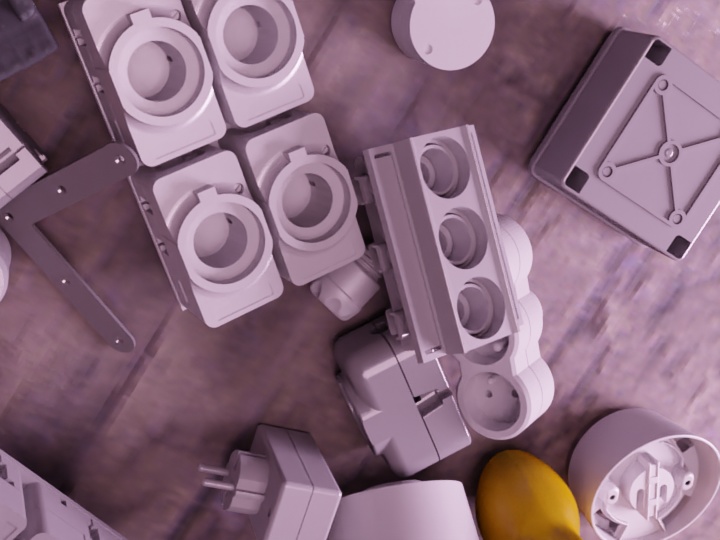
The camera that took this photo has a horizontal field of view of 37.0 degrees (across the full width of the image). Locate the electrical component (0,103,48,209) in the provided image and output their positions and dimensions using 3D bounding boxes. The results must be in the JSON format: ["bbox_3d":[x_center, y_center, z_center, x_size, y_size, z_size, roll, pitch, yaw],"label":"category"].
[{"bbox_3d":[-0.218,-0.073,0.571,0.056,0.050,0.089,-39,113,-2],"label":"electrical component"}]

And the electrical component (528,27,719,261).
[{"bbox_3d":[0.182,-0.079,0.682,0.109,0.056,0.108,29,97,-22],"label":"electrical component"}]

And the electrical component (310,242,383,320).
[{"bbox_3d":[0.000,0.000,0.666,0.061,0.035,0.035,-46,113,-1],"label":"electrical component"}]

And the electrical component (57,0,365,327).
[{"bbox_3d":[-0.076,-0.075,0.596,0.105,0.060,0.186,-26,112,-19],"label":"electrical component"}]

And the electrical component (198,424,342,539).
[{"bbox_3d":[-0.062,0.132,0.661,0.076,0.083,0.047,14,102,-20],"label":"electrical component"}]

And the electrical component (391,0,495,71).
[{"bbox_3d":[0.044,-0.180,0.601,0.052,0.073,0.138,-17,110,-11],"label":"electrical component"}]

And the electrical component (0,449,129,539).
[{"bbox_3d":[-0.215,0.160,0.582,0.105,0.060,0.186,-42,122,1],"label":"electrical component"}]

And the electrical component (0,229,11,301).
[{"bbox_3d":[-0.216,-0.002,0.591,0.045,0.055,0.045,-5,108,-15],"label":"electrical component"}]

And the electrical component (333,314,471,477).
[{"bbox_3d":[0.023,0.080,0.686,0.059,0.053,0.095,-26,112,-7],"label":"electrical component"}]

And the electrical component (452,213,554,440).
[{"bbox_3d":[0.093,0.031,0.691,0.074,0.052,0.138,-24,106,-55],"label":"electrical component"}]

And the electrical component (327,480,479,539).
[{"bbox_3d":[0.027,0.170,0.690,0.099,0.099,0.064,-4,69,-15],"label":"electrical component"}]

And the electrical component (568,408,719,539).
[{"bbox_3d":[0.198,0.147,0.752,0.099,0.064,0.099,-5,108,-15],"label":"electrical component"}]

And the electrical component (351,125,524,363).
[{"bbox_3d":[0.042,-0.015,0.623,0.079,0.063,0.121,-17,95,-34],"label":"electrical component"}]
